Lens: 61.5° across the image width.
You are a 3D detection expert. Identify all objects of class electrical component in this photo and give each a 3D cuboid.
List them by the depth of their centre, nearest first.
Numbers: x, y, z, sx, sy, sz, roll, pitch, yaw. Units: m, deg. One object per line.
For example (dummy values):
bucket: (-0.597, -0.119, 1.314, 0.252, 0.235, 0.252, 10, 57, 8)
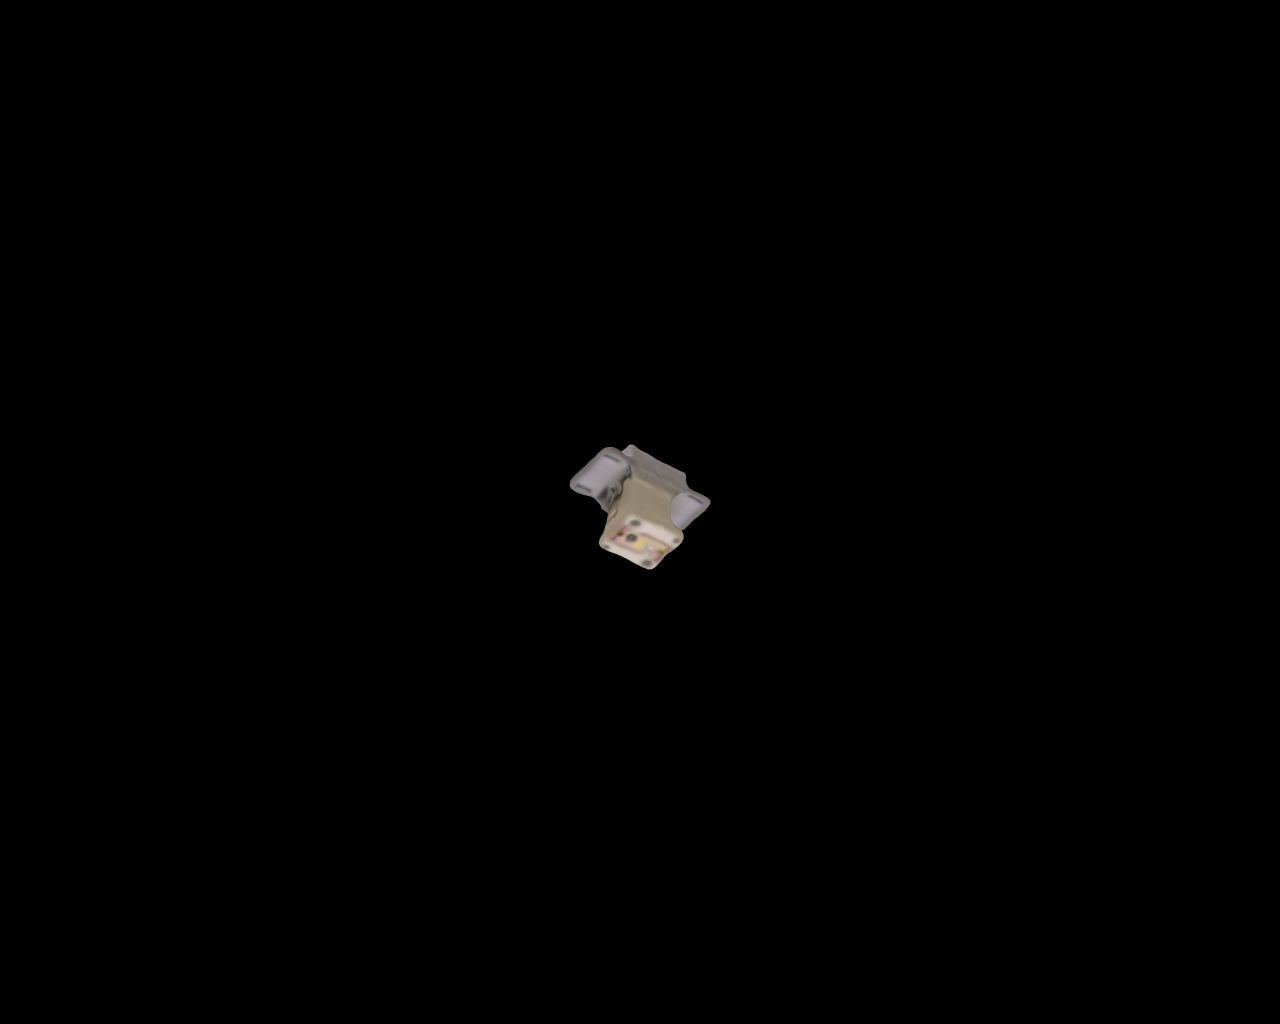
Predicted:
electrical component: (0.001, -0.003, 0.650, 0.081, 0.064, 0.042, 26, -49, -25)
